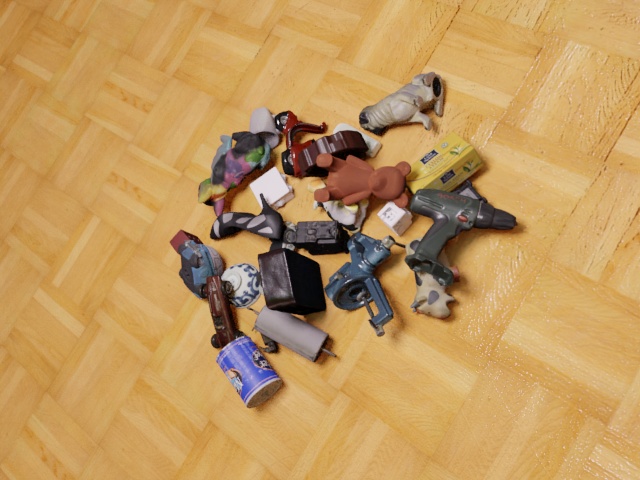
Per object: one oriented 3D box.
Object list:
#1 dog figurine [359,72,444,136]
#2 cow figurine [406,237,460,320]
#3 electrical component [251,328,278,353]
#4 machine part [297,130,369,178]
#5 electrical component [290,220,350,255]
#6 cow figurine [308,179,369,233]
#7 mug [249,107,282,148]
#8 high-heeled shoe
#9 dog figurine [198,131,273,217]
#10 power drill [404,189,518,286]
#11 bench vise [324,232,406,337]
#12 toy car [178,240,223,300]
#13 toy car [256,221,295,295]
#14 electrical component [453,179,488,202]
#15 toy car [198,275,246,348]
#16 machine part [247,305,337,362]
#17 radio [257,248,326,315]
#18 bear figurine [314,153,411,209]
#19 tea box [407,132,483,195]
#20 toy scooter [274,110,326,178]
[{"bbox_3d":[0.202,-0.350,1.365,0.191,0.121,0.172,5,42,40],"label":"dog figurine"},{"bbox_3d":[0.249,0.086,1.217,0.127,0.085,0.195,-20,71,8],"label":"cow figurine"},{"bbox_3d":[-0.125,0.231,1.345,0.078,0.045,0.102,-24,67,-17],"label":"electrical component"},{"bbox_3d":[0.030,-0.213,1.334,0.179,0.179,0.056,-23,81,14],"label":"machine part"},{"bbox_3d":[-0.003,-0.004,1.325,0.134,0.114,0.058,-3,70,21],"label":"electrical component"},{"bbox_3d":[0.039,-0.087,1.356,0.168,0.098,0.068,31,47,28],"label":"cow figurine"},{"bbox_3d":[-0.149,-0.320,1.495,0.110,0.080,0.107,-21,59,18],"label":"mug"},{"bbox_3d":[-0.193,-0.017,1.407,0.249,0.086,0.145,-35,64,33],"label":"high-heeled shoe"},{"bbox_3d":[-0.240,-0.171,1.439,0.192,0.108,0.219,1,62,41],"label":"dog figurine"},{"bbox_3d":[0.290,-0.009,1.161,0.232,0.086,0.207,24,75,11],"label":"power drill"},{"bbox_3d":[0.114,0.106,1.233,0.223,0.128,0.241,-36,48,16],"label":"bench vise"},{"bbox_3d":[-0.312,0.067,1.427,0.109,0.103,0.161,33,133,37],"label":"toy car"},{"bbox_3d":[-0.108,0.047,1.376,0.074,0.056,0.201,2,73,50],"label":"toy car"},{"bbox_3d":[0.324,-0.076,1.256,0.119,0.047,0.075,-35,65,7],"label":"electrical component"},{"bbox_3d":[-0.252,0.189,1.362,0.089,0.053,0.202,-8,100,28],"label":"toy car"},{"bbox_3d":[-0.068,0.219,1.284,0.243,0.079,0.079,26,85,13],"label":"machine part"},{"bbox_3d":[-0.060,0.102,1.255,0.073,0.229,0.131,-15,74,18],"label":"radio"},{"bbox_3d":[0.101,-0.132,1.228,0.196,0.132,0.120,11,98,34],"label":"bear figurine"},{"bbox_3d":[0.284,-0.164,1.268,0.169,0.068,0.098,-40,39,7],"label":"tea box"},{"bbox_3d":[-0.043,-0.260,1.436,0.135,0.075,0.183,-8,85,-10],"label":"toy scooter"}]
